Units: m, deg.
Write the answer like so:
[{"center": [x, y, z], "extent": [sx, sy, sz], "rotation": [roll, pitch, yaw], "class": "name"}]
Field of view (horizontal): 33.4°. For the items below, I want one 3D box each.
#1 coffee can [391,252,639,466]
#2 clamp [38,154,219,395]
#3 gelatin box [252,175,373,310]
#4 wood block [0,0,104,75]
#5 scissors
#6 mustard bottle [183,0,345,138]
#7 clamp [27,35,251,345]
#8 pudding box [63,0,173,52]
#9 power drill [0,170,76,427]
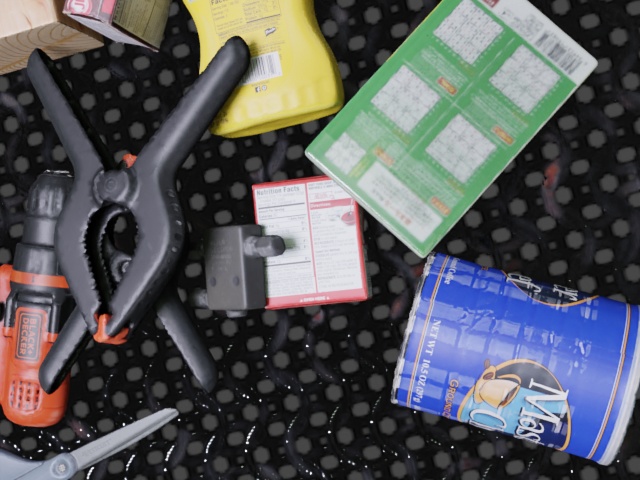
[{"center": [0.126, 0.074, 0.679], "extent": [0.140, 0.102, 0.103], "rotation": [15, 92, 10], "class": "coffee can"}, {"center": [-0.120, 0.029, 0.735], "extent": [0.120, 0.039, 0.171], "rotation": [10, 81, -6], "class": "clamp"}, {"center": [-0.005, 0.001, 0.741], "extent": [0.073, 0.030, 0.089], "rotation": [-7, 87, 11], "class": "gelatin box"}, {"center": [-0.228, -0.233, 0.753], "extent": [0.091, 0.090, 0.206], "rotation": [-13, 88, 10], "class": "wood block"}, {"center": [-0.205, 0.156, 0.784], "extent": [0.202, 0.016, 0.096], "rotation": [-43, 83, 7], "class": "scissors"}, {"center": [-0.048, -0.172, 0.734], "extent": [0.096, 0.058, 0.191], "rotation": [-12, 88, 15], "class": "mustard bottle"}, {"center": [-0.138, -0.038, 0.708], "extent": [0.165, 0.036, 0.210], "rotation": [8, 84, 22], "class": "clamp"}, {"center": [-0.128, -0.182, 0.721], "extent": [0.039, 0.113, 0.090], "rotation": [17, 92, 9], "class": "pudding box"}, {"center": [-0.262, 0.034, 0.774], "extent": [0.188, 0.057, 0.184], "rotation": [6, 89, 11], "class": "power drill"}]
